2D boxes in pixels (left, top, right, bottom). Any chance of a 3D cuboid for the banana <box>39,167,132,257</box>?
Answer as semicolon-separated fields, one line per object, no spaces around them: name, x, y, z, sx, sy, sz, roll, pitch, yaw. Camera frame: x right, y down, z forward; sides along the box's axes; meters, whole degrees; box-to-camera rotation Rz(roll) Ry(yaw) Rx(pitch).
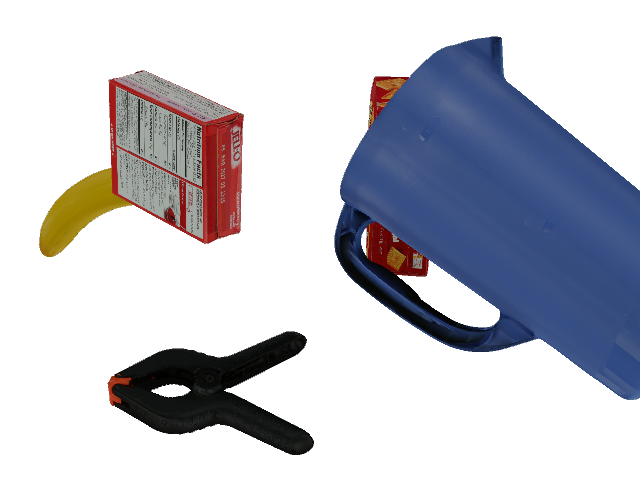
banana;-0.202;-0.031;1.005;0.198;0.069;0.037;-13;19;27

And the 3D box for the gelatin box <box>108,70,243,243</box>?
gelatin box;-0.082;-0.048;0.605;0.089;0.073;0.030;26;36;36

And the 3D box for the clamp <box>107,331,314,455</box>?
clamp;-0.086;0.117;0.886;0.171;0.039;0.120;9;38;-1

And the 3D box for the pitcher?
pitcher;0.135;-0.001;0.703;0.144;0.243;0.149;-42;-15;-34

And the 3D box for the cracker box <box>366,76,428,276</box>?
cracker box;0.088;-0.079;1.201;0.072;0.164;0.213;2;24;3
